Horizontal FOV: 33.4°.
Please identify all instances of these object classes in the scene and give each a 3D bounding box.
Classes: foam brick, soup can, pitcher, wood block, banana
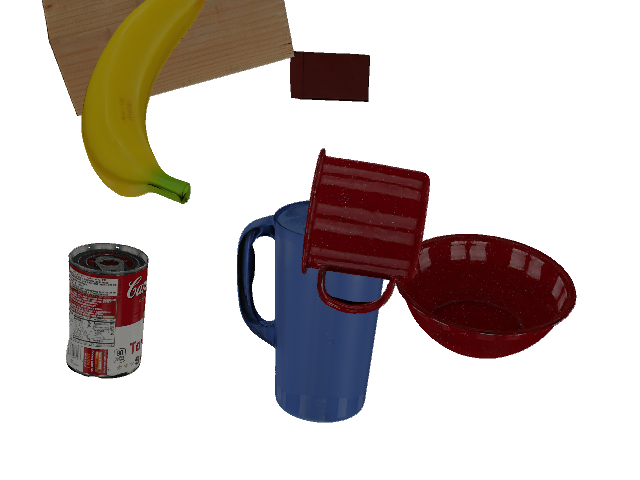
[{"bbox_3d":[0.010,-0.179,1.165,0.078,0.051,0.053,0,11,-16],"label":"foam brick"},{"bbox_3d":[-0.188,0.061,0.935,0.068,0.102,0.068,6,19,-2],"label":"soup can"},{"bbox_3d":[-0.004,0.081,1.231,0.149,0.243,0.144,22,27,40],"label":"pitcher"},{"bbox_3d":[-0.138,-0.199,0.973,0.206,0.090,0.091,-16,-43,-5],"label":"wood block"},{"bbox_3d":[-0.108,-0.093,0.652,0.069,0.198,0.037,2,-39,-4],"label":"banana"}]

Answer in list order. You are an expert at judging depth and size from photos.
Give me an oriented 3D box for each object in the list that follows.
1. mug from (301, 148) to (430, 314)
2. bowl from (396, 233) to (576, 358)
[{"bbox_3d":[0.032,-0.004,0.770,0.081,0.117,0.093,9,-19,3],"label":"mug"},{"bbox_3d":[0.144,0.057,0.960,0.162,0.055,0.162,3,32,-2],"label":"bowl"}]
